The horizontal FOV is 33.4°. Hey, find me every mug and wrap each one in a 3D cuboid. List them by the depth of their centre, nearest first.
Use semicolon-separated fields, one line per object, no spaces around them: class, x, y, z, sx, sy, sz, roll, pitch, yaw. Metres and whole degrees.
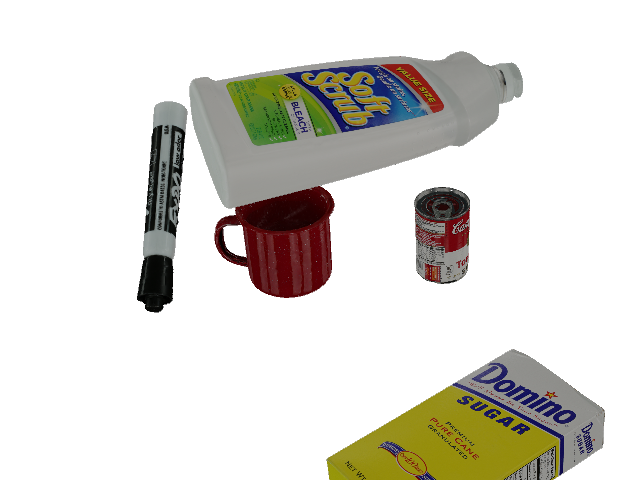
mug;-0.043;0.001;1.019;0.117;0.081;0.093;-2;35;4

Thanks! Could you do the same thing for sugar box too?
sugar box;0.102;0.147;0.742;0.176;0.048;0.093;-29;40;-23

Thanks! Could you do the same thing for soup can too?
soup can;0.150;-0.005;1.322;0.068;0.102;0.068;-3;36;2

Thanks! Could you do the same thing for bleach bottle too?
bleach bottle;0.033;-0.102;0.822;0.250;0.102;0.068;-15;-31;-12

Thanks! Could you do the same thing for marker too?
marker;-0.086;-0.019;0.582;0.020;0.121;0.020;1;-23;0
